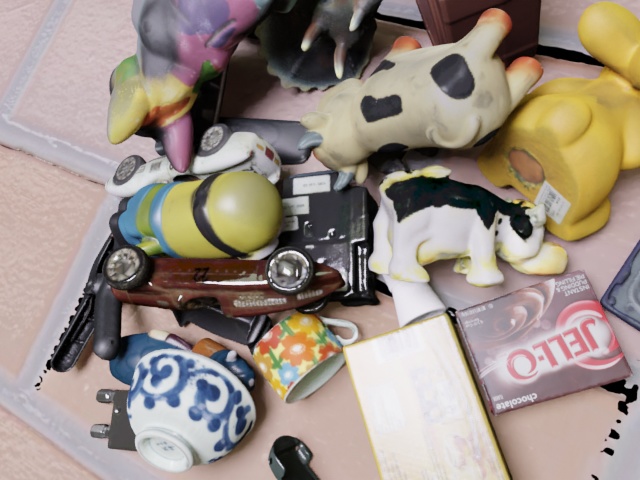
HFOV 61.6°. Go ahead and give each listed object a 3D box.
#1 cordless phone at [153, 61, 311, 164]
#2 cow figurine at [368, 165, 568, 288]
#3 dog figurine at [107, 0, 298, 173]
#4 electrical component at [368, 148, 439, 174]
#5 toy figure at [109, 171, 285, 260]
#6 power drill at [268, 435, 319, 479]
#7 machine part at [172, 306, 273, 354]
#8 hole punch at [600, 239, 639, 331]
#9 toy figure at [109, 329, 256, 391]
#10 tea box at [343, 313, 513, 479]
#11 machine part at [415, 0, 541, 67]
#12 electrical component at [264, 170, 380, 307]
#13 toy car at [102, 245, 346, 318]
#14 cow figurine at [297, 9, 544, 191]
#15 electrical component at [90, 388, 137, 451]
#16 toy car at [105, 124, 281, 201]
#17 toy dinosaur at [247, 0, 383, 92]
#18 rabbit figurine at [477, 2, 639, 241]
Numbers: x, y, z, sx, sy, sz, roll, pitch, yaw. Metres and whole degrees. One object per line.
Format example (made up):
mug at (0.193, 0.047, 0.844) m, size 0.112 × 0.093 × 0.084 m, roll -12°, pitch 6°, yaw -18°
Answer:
cordless phone at (-0.094, -0.154, 0.596) m, size 0.184 × 0.088 × 0.146 m, roll 7°, pitch 79°, yaw 8°
cow figurine at (0.128, -0.012, 0.451) m, size 0.167 × 0.068 × 0.098 m, roll 0°, pitch 95°, yaw -12°
dog figurine at (-0.108, -0.173, 0.470) m, size 0.192 × 0.108 × 0.219 m, roll 9°, pitch 83°, yaw 38°
electrical component at (0.076, -0.109, 0.539) m, size 0.102 × 0.045 × 0.078 m, roll 38°, pitch 117°, yaw 26°
toy figure at (-0.117, -0.018, 0.494) m, size 0.180 × 0.089 × 0.082 m, roll 1°, pitch 82°, yaw 24°
power drill at (-0.078, 0.270, 0.462) m, size 0.207 × 0.086 × 0.232 m, roll -46°, pitch 68°, yaw -3°
machine part at (-0.115, 0.070, 0.538) m, size 0.139 × 0.084 × 0.039 m, roll 23°, pitch 50°, yaw 11°
hole punch at (0.300, 0.037, 0.410) m, size 0.116 × 0.092 × 0.142 m, roll 36°, pitch 85°, yaw -7°
toy figure at (-0.132, 0.124, 0.531) m, size 0.155 × 0.064 × 0.058 m, roll 5°, pitch 34°, yaw 15°
tea box at (0.093, 0.156, 0.443) m, size 0.098 × 0.068 × 0.169 m, roll -19°, pitch 71°, yaw 12°
machine part at (0.119, -0.259, 0.478) m, size 0.087 × 0.201 × 0.201 m, roll -21°, pitch 70°, yaw 14°
electrical component at (-0.001, -0.002, 0.524) m, size 0.115 × 0.058 × 0.134 m, roll -3°, pitch 74°, yaw 15°
toy car at (-0.081, 0.039, 0.452) m, size 0.202 × 0.089 × 0.053 m, roll 2°, pitch 69°, yaw 11°
cow figurine at (0.064, -0.105, 0.447) m, size 0.195 × 0.085 × 0.127 m, roll 11°, pitch 60°, yaw 54°
electrical component at (-0.192, 0.182, 0.554) m, size 0.094 × 0.021 × 0.063 m, roll -1°, pitch 74°, yaw 18°
toy car at (-0.135, -0.064, 0.559) m, size 0.202 × 0.073 × 0.056 m, roll -13°, pitch 60°, yaw 26°
toy dinosaur at (-0.070, -0.292, 0.601) m, size 0.405 × 0.131 × 0.192 m, roll 30°, pitch 85°, yaw 29°
rabbit figurine at (0.231, -0.111, 0.444) m, size 0.173 × 0.162 × 0.122 m, roll -32°, pitch 54°, yaw -11°
